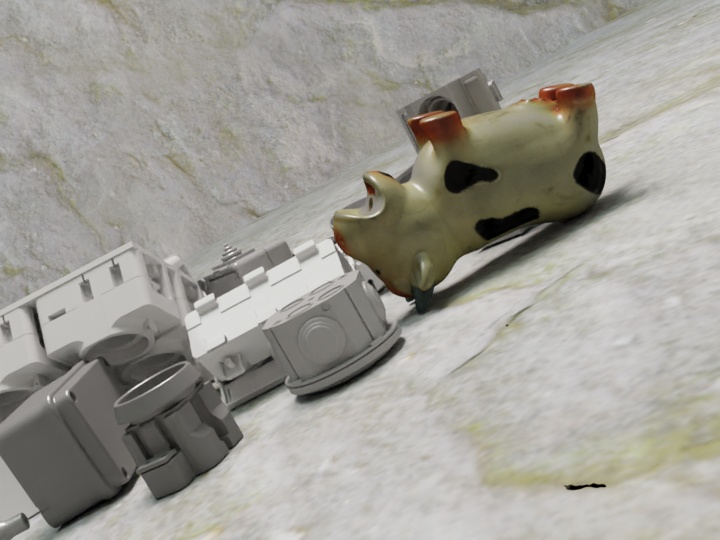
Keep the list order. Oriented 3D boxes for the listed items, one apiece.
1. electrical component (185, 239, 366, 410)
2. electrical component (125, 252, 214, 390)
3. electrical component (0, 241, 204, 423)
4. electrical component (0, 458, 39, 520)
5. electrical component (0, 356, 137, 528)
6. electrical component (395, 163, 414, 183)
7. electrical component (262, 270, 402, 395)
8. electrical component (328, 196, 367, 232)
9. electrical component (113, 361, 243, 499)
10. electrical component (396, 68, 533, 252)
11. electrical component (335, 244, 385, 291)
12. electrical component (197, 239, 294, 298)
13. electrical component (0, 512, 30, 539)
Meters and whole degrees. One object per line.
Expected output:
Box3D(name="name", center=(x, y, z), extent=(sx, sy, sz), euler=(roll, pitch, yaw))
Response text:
Box3D(name="electrical component", center=(-0.055, 0.033, 0.753), extent=(0.121, 0.063, 0.078), euler=(-28, 49, 8))
Box3D(name="electrical component", center=(-0.214, 0.078, 0.920), extent=(0.186, 0.105, 0.060), euler=(-27, 8, 12))
Box3D(name="electrical component", center=(-0.216, 0.061, 0.821), extent=(0.186, 0.060, 0.105), euler=(-26, -26, 12))
Box3D(name="electrical component", center=(-0.253, 0.155, 0.811), extent=(0.099, 0.064, 0.099), euler=(-25, -5, -2))
Box3D(name="electrical component", center=(-0.189, 0.111, 0.724), extent=(0.057, 0.078, 0.113), euler=(-32, 8, 4))
Box3D(name="electrical component", center=(0.086, -0.096, 1.039), extent=(0.100, 0.048, 0.100), euler=(-34, 0, -30))
Box3D(name="electrical component", center=(-0.019, 0.040, 0.674), extent=(0.080, 0.051, 0.080), euler=(-29, 8, 4))
Box3D(name="electrical component", center=(0.029, -0.041, 0.964), extent=(0.099, 0.064, 0.099), euler=(-28, 8, 4))
Box3D(name="electrical component", center=(-0.112, 0.092, 0.649), extent=(0.058, 0.057, 0.078), euler=(-25, 9, 25))
Box3D(name="electrical component", center=(0.092, -0.085, 0.817), extent=(0.079, 0.121, 0.063), euler=(-22, 8, 39))
Box3D(name="electrical component", center=(0.000, 0.000, 0.875), extent=(0.066, 0.047, 0.077), euler=(-31, 10, -7))
Box3D(name="electrical component", center=(-0.076, 0.019, 0.837), extent=(0.061, 0.096, 0.062), euler=(-31, 7, -37))
Box3D(name="electrical component", center=(-0.238, 0.171, 0.676), extent=(0.061, 0.035, 0.035), euler=(-27, 8, -3))
